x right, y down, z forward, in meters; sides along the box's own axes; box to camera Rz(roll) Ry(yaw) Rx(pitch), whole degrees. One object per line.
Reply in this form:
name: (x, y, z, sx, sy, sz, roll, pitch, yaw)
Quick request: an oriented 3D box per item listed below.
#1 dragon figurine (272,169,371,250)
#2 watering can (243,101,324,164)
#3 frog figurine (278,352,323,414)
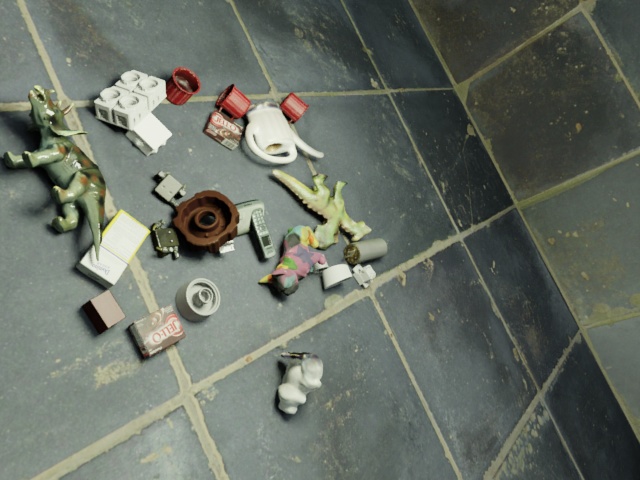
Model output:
dragon figurine: (0.005, -0.089, 1.778, 0.409, 0.120, 0.247, 11, 67, -31)
watering can: (-0.136, -0.365, 1.787, 0.349, 0.102, 0.226, -10, 74, -50)
frog figurine: (-0.053, 0.389, 1.402, 0.122, 0.137, 0.161, 9, 77, -47)
